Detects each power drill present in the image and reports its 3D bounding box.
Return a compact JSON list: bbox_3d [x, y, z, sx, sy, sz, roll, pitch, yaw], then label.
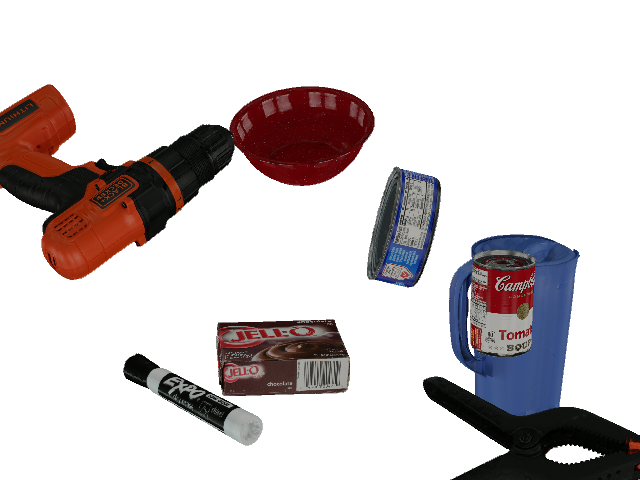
[{"bbox_3d":[-0.188,-0.064,0.880,0.188,0.057,0.184,29,54,34],"label":"power drill"}]

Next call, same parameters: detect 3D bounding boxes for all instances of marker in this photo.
[{"bbox_3d":[-0.084,0.098,0.672,0.121,0.020,0.020,19,13,41],"label":"marker"}]

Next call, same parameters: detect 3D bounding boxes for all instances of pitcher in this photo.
[{"bbox_3d":[0.248,0.122,1.372,0.149,0.243,0.144,5,17,17],"label":"pitcher"}]

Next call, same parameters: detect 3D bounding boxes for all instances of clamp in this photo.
[{"bbox_3d":[0.167,0.186,0.896,0.210,0.036,0.164,3,40,23],"label":"clamp"}]

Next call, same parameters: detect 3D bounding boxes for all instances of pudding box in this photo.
[{"bbox_3d":[-0.035,0.103,0.955,0.113,0.039,0.090,1,18,-8],"label":"pudding box"}]

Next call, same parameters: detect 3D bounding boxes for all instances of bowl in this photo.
[{"bbox_3d":[-0.019,-0.109,1.196,0.162,0.055,0.162,-3,38,2],"label":"bowl"}]

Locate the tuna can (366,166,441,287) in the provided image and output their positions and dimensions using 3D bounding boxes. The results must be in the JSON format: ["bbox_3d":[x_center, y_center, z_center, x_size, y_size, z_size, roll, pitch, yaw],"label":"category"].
[{"bbox_3d":[0.061,-0.009,0.789,0.033,0.086,0.086,13,-1,-4],"label":"tuna can"}]

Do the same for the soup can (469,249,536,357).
[{"bbox_3d":[0.198,0.068,1.162,0.068,0.102,0.068,0,15,0],"label":"soup can"}]
